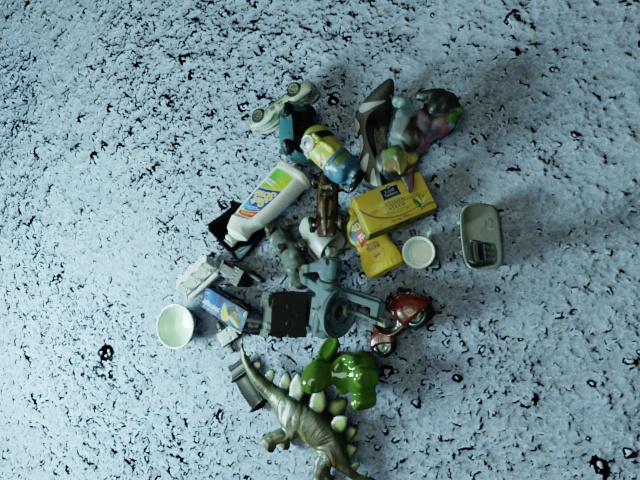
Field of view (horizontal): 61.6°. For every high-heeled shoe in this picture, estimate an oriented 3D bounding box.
[{"bbox_3d":[0.147,-0.244,1.267,0.145,0.086,0.248,43,120,39],"label":"high-heeled shoe"}]

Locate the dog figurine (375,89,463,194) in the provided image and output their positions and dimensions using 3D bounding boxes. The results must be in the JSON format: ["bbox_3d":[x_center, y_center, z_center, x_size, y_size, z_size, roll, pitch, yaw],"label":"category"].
[{"bbox_3d":[0.220,-0.216,1.193,0.192,0.108,0.219,-4,59,25],"label":"dog figurine"}]

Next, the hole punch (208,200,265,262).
[{"bbox_3d":[-0.216,-0.018,1.417,0.116,0.092,0.142,-39,67,-14],"label":"hole punch"}]

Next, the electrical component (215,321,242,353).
[{"bbox_3d":[-0.240,0.251,1.426,0.063,0.021,0.094,-34,73,16],"label":"electrical component"}]

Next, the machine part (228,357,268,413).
[{"bbox_3d":[-0.184,0.370,1.382,0.084,0.039,0.139,-35,73,20],"label":"machine part"}]

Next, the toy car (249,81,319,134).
[{"bbox_3d":[-0.095,-0.339,1.390,0.202,0.073,0.056,-33,73,16],"label":"toy car"}]

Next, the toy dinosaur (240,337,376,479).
[{"bbox_3d":[-0.045,0.427,1.292,0.472,0.105,0.198,35,91,12],"label":"toy dinosaur"}]

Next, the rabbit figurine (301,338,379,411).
[{"bbox_3d":[0.039,0.297,1.231,0.170,0.121,0.159,-2,42,-5],"label":"rabbit figurine"}]

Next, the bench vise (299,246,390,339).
[{"bbox_3d":[0.059,0.131,1.214,0.241,0.128,0.223,15,91,41],"label":"bench vise"}]

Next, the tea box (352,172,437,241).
[{"bbox_3d":[0.168,-0.076,1.231,0.170,0.068,0.098,-23,77,-5],"label":"tea box"}]

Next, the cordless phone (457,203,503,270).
[{"bbox_3d":[0.326,-0.009,1.130,0.089,0.184,0.146,-6,84,26],"label":"cordless phone"}]

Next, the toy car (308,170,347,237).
[{"bbox_3d":[0.018,-0.095,1.294,0.089,0.053,0.202,-2,54,10],"label":"toy car"}]

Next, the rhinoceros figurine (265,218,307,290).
[{"bbox_3d":[-0.079,0.037,1.334,0.073,0.112,0.190,-18,59,-22],"label":"rhinoceros figurine"}]

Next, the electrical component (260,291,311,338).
[{"bbox_3d":[-0.077,0.180,1.312,0.058,0.134,0.114,-3,85,61],"label":"electrical component"}]

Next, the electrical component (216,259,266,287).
[{"bbox_3d":[-0.200,0.095,1.397,0.119,0.074,0.047,29,95,19],"label":"electrical component"}]

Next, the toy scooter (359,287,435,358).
[{"bbox_3d":[0.166,0.171,1.241,0.184,0.075,0.135,-45,70,18],"label":"toy scooter"}]

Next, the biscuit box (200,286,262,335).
[{"bbox_3d":[-0.226,0.178,1.370,0.203,0.062,0.059,20,92,44],"label":"biscuit box"}]

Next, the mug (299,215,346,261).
[{"bbox_3d":[-0.003,-0.004,1.329,0.107,0.081,0.109,48,140,27],"label":"mug"}]

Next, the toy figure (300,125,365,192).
[{"bbox_3d":[0.030,-0.195,1.271,0.180,0.089,0.082,41,125,11],"label":"toy figure"}]

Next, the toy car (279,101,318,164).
[{"bbox_3d":[-0.063,-0.263,1.353,0.103,0.109,0.161,-15,85,60],"label":"toy car"}]
